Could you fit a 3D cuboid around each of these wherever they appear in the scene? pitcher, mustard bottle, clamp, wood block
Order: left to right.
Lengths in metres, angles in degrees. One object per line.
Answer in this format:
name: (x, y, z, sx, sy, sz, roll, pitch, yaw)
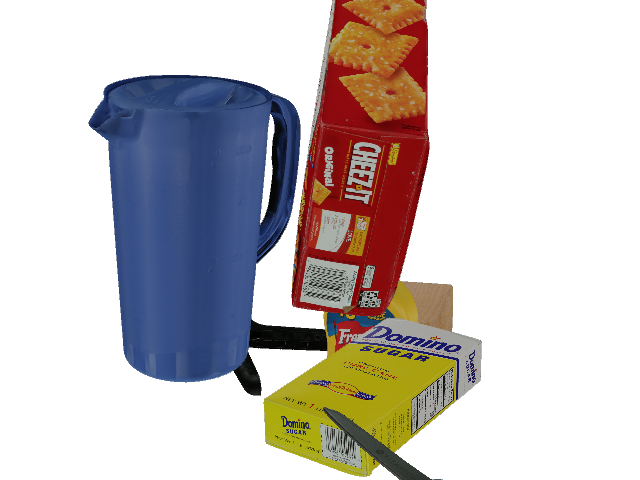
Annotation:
pitcher: (-0.101, -0.013, 0.890, 0.149, 0.243, 0.145, 5, 21, 6)
clamp: (-0.102, 0.120, 1.262, 0.210, 0.036, 0.164, 14, 23, 27)
mustard bottle: (0.049, 0.092, 1.071, 0.096, 0.192, 0.058, 11, 16, 28)
wood block: (0.137, 0.138, 1.596, 0.091, 0.090, 0.205, 4, 19, 15)

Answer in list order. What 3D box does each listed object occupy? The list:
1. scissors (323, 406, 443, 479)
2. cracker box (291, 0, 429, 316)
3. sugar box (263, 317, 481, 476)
scissors: (0.082, 0.134, 0.542, 0.096, 0.016, 0.202, -3, 25, -23)
cracker box: (0.031, -0.080, 0.727, 0.072, 0.213, 0.164, 8, -45, -1)
sugar box: (0.045, 0.116, 0.834, 0.093, 0.048, 0.175, 13, 27, 33)
